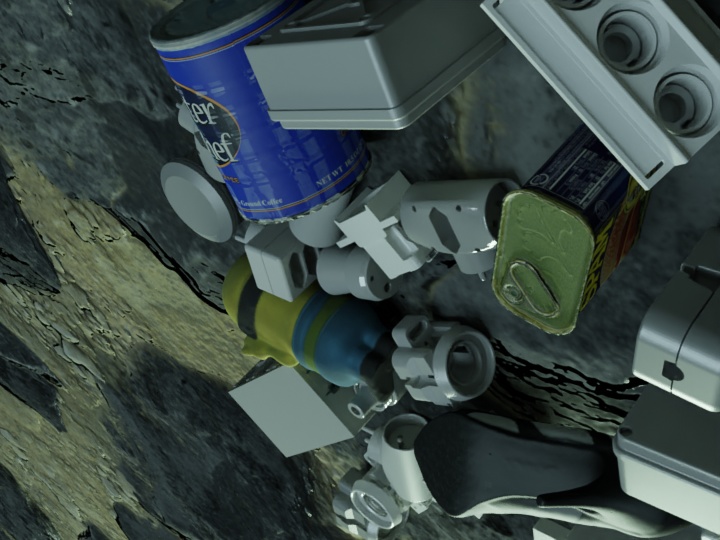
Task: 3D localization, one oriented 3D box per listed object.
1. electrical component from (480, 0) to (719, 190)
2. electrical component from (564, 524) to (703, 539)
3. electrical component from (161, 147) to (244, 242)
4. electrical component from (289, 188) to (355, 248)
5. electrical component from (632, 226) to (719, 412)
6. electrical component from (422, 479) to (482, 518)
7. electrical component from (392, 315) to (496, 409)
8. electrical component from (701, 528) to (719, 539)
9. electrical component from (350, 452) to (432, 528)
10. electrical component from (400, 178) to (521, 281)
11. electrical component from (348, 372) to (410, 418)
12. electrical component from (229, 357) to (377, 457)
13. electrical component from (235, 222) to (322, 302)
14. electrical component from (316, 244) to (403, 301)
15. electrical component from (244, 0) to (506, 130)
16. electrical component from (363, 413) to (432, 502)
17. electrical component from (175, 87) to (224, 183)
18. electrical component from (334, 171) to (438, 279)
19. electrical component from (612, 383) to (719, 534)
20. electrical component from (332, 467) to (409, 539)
[{"bbox_3d":[0.127,-0.110,0.537,0.121,0.079,0.063,47,178,-3],"label":"electrical component"},{"bbox_3d":[0.231,0.236,0.832,0.109,0.056,0.108,-3,124,51],"label":"electrical component"},{"bbox_3d":[-0.123,-0.067,0.900,0.080,0.051,0.080,30,146,23],"label":"electrical component"},{"bbox_3d":[-0.026,-0.053,0.814,0.044,0.044,0.065,38,143,11],"label":"electrical component"},{"bbox_3d":[0.199,0.028,0.589,0.059,0.095,0.053,26,144,28],"label":"electrical component"},{"bbox_3d":[0.095,0.180,0.940,0.064,0.042,0.081,34,148,11],"label":"electrical component"},{"bbox_3d":[0.067,0.071,0.833,0.057,0.058,0.078,-2,126,54],"label":"electrical component"},{"bbox_3d":[0.277,0.203,0.735,0.062,0.061,0.096,13,136,41],"label":"electrical component"},{"bbox_3d":[0.028,0.212,1.041,0.078,0.057,0.058,44,149,3],"label":"electrical component"},{"bbox_3d":[0.076,-0.024,0.723,0.077,0.043,0.079,3,129,48],"label":"electrical component"},{"bbox_3d":[0.015,0.100,0.921,0.043,0.062,0.043,30,146,23],"label":"electrical component"},{"bbox_3d":[-0.048,0.114,1.012,0.089,0.062,0.150,49,149,-6],"label":"electrical component"},{"bbox_3d":[-0.068,-0.021,0.873,0.077,0.066,0.047,21,141,34],"label":"electrical component"},{"bbox_3d":[0.000,0.000,0.839,0.055,0.045,0.045,7,132,45],"label":"electrical component"},{"bbox_3d":[0.010,-0.130,0.617,0.109,0.109,0.056,8,130,45],"label":"electrical component"},{"bbox_3d":[0.034,0.166,0.992,0.079,0.044,0.077,22,142,33],"label":"electrical component"},{"bbox_3d":[-0.114,-0.117,0.838,0.079,0.043,0.077,34,147,18],"label":"electrical component"},{"bbox_3d":[0.024,-0.030,0.780,0.063,0.042,0.081,50,149,-11],"label":"electrical component"},{"bbox_3d":[0.226,0.115,0.677,0.113,0.078,0.057,20,143,35],"label":"electrical component"},{"bbox_3d":[0.013,0.244,1.097,0.057,0.058,0.078,26,143,34],"label":"electrical component"}]
